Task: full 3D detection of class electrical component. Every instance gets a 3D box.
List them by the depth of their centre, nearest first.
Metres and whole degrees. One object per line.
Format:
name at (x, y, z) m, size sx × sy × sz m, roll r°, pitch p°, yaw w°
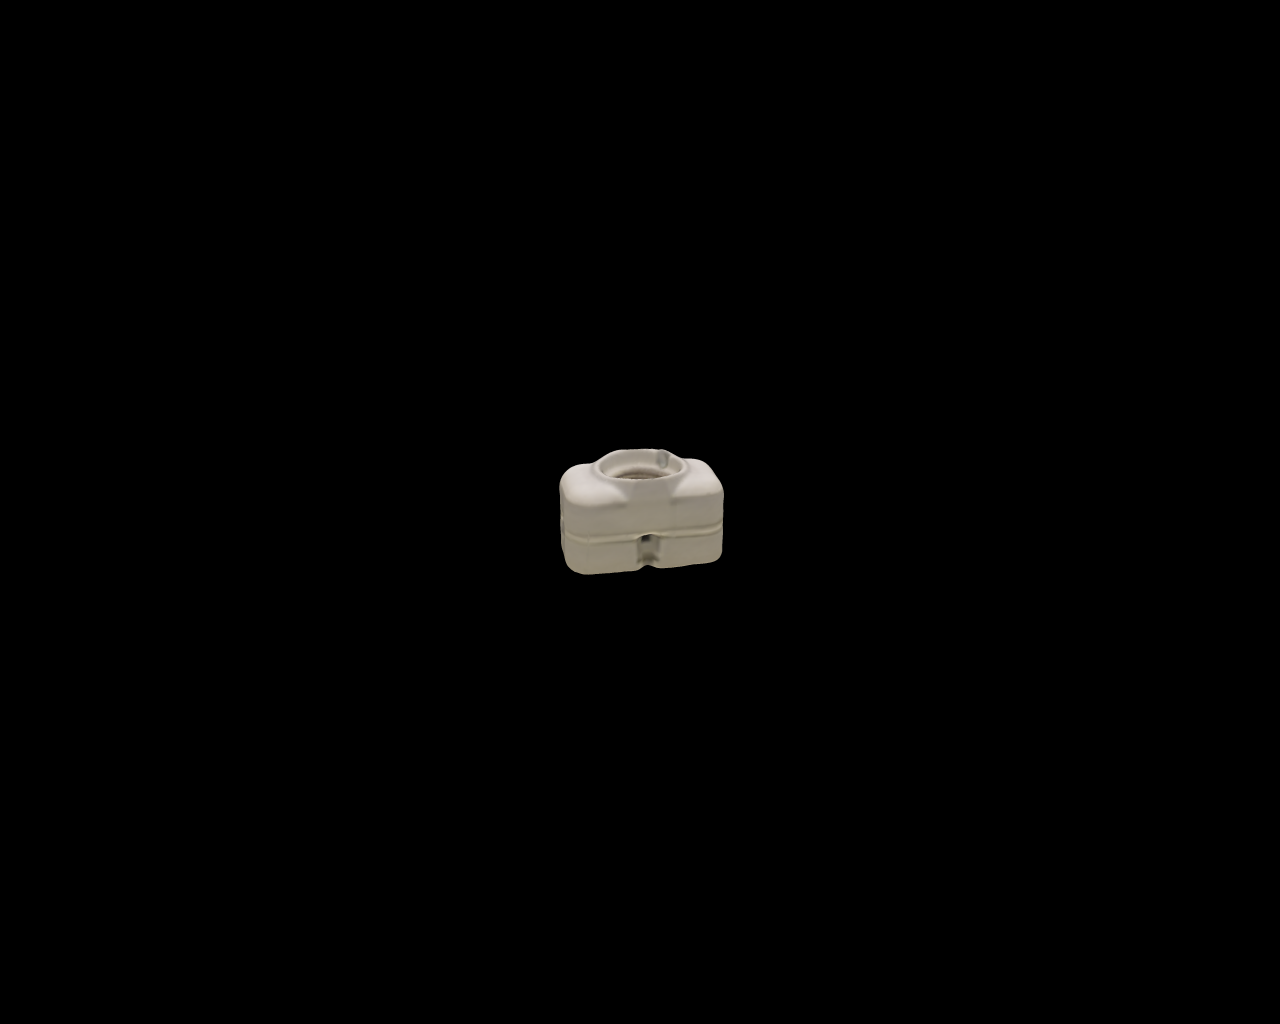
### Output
electrical component at (0.001, -0.003, 0.650) m, size 0.095 × 0.059 × 0.054 m, roll -4°, pitch 24°, yaw -9°
